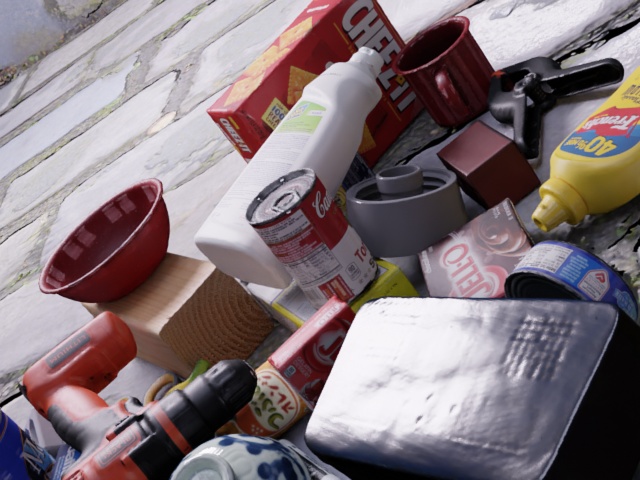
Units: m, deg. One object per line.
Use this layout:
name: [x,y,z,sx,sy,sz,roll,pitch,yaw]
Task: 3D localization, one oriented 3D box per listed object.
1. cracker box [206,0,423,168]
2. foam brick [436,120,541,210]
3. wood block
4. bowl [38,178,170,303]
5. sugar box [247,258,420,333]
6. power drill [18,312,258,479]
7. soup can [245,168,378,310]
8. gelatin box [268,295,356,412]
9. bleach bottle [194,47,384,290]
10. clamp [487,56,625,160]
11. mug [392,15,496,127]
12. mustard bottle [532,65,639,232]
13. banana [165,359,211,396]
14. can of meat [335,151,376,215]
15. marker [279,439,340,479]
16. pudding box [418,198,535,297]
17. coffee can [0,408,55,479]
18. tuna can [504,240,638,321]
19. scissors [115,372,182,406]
cracker box: [0.007,-0.148,1.144,0.213,0.164,0.072,-48,30,-19]
foam brick: [0.149,-0.064,0.948,0.051,0.053,0.078,-38,24,1]
wood block: [-0.148,0.073,1.073,0.090,0.090,0.206,-49,27,-18]
bowl: [-0.205,0.012,1.077,0.162,0.055,0.162,-31,27,18]
sugar box: [0.008,0.048,0.960,0.093,0.048,0.176,-42,23,-10]
power drill: [-0.157,0.131,0.874,0.184,0.057,0.188,-37,35,-12]
soup can: [-0.006,0.001,0.877,0.068,0.102,0.068,-29,25,15]
gelatin box: [0.015,0.099,0.815,0.073,0.089,0.030,-42,25,-8]
bleach bottle: [-0.009,-0.076,0.977,0.103,0.068,0.250,11,61,47]
clamp: [0.213,-0.143,1.008,0.120,0.039,0.171,-34,26,8]
mug: [0.135,-0.166,1.099,0.093,0.081,0.117,-31,26,16]
mustard bottle: [0.240,-0.076,0.842,0.191,0.058,0.096,-43,26,-8]
banana: [-0.117,0.183,0.891,0.070,0.037,0.198,-55,26,26]
can of meat: [0.013,-0.043,1.057,0.102,0.084,0.057,-16,33,39]
marker: [-0.002,0.176,0.792,0.020,0.020,0.121,-46,26,-14]
pudding box: [0.130,0.028,0.838,0.090,0.039,0.113,-32,27,14]
coffee can: [-0.273,0.223,0.930,0.103,0.140,0.103,-30,27,17]
tuna can: [0.168,0.041,0.713,0.033,0.086,0.086,-47,27,-21]
scissors: [-0.149,0.180,0.984,0.096,0.016,0.202,-43,27,-9]
